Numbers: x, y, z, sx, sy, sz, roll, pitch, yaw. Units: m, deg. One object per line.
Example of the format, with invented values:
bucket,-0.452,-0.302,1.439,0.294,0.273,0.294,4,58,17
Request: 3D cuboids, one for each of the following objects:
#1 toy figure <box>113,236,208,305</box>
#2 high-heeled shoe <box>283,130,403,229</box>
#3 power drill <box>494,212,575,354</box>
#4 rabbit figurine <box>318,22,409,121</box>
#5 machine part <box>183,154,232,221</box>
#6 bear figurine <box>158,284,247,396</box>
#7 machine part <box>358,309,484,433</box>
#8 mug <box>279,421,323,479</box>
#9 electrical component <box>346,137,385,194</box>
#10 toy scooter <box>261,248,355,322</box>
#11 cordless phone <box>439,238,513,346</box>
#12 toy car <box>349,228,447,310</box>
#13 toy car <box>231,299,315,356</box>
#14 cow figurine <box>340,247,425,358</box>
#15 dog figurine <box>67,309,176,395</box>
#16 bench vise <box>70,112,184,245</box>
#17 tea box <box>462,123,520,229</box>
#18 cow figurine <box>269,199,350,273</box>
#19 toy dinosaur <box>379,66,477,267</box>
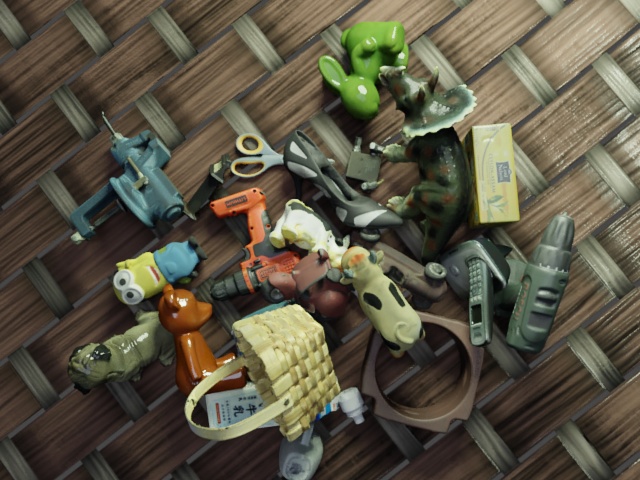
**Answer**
toy figure,-0.300,0.061,1.012,0.180,0.089,0.082,-31,69,-9
high-heeled shoe,0.043,-0.111,0.982,0.249,0.086,0.145,15,119,20
power drill,0.362,0.071,0.923,0.086,0.207,0.232,14,89,-4
rabbit figurine,0.076,-0.311,1.000,0.159,0.121,0.170,13,84,9
machine part,-0.214,-0.103,1.027,0.039,0.084,0.139,34,98,-28
bear figurine,-0.214,0.170,0.957,0.132,0.120,0.195,-9,92,-19
machine part,0.181,0.231,0.979,0.201,0.087,0.201,13,85,3
mug,-0.031,0.380,0.966,0.081,0.107,0.109,24,90,2
electrical component,0.090,-0.141,1.026,0.078,0.045,0.102,18,87,2
toy scooter,-0.002,0.075,0.951,0.135,0.183,0.075,-48,41,24
cordless phone,0.269,0.100,0.941,0.089,0.146,0.184,13,70,-13
toy car,0.135,0.050,0.973,0.202,0.089,0.053,31,45,16
toy car,-0.086,0.170,0.985,0.162,0.103,0.109,-14,85,-1
cow figurine,0.098,0.096,0.896,0.085,0.127,0.195,-32,72,-4
dog figurine,-0.332,0.191,0.949,0.172,0.190,0.121,-44,86,-3
bench vise,-0.377,-0.090,1.007,0.240,0.129,0.223,-39,83,-5
tea box,0.297,-0.108,0.942,0.068,0.098,0.169,-5,87,4
cow figurine,-0.002,-0.002,0.996,0.167,0.068,0.098,32,51,-16
toy dinosaur,0.204,-0.105,0.930,0.131,0.192,0.404,-14,94,-17
